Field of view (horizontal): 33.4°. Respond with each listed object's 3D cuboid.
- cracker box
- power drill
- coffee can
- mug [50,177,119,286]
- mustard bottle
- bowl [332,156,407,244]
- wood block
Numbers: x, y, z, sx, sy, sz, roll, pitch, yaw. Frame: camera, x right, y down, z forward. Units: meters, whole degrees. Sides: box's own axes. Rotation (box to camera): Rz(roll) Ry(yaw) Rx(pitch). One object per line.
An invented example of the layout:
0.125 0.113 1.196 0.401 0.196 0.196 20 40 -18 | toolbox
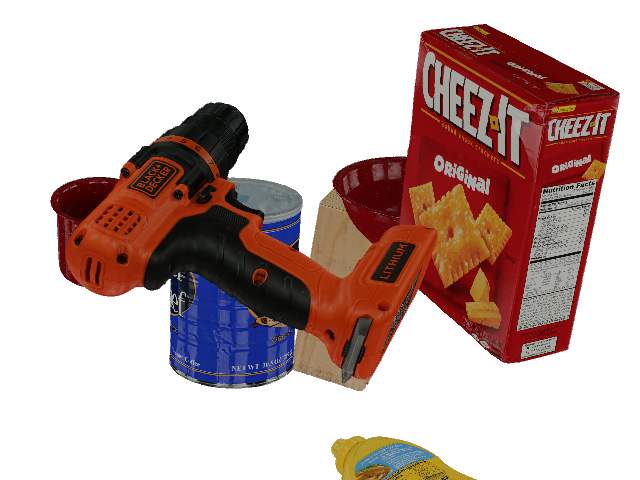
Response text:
0.132 -0.038 0.820 0.072 0.214 0.164 -11 32 -25 | cracker box
-0.030 -0.006 0.635 0.188 0.057 0.184 21 41 10 | power drill
-0.068 0.031 0.843 0.103 0.140 0.103 3 19 -1 | coffee can
-0.221 0.000 1.048 0.093 0.081 0.117 9 31 4 | mug
0.075 0.223 0.958 0.096 0.058 0.192 -20 27 -33 | mustard bottle
0.091 -0.028 1.027 0.162 0.055 0.162 2 24 -1 | bowl
0.036 0.050 1.195 0.090 0.206 0.090 16 24 13 | wood block
